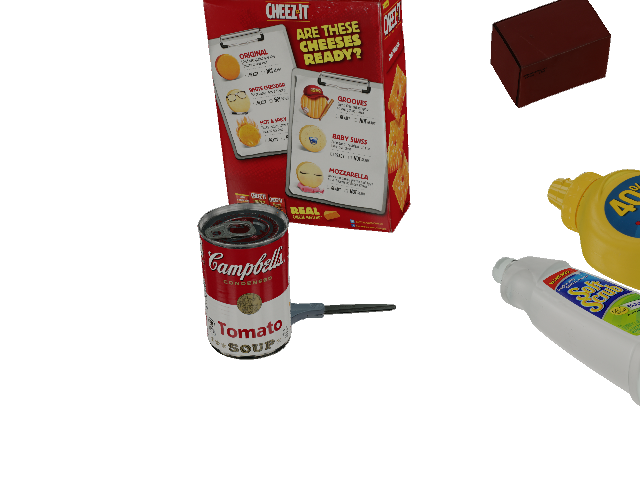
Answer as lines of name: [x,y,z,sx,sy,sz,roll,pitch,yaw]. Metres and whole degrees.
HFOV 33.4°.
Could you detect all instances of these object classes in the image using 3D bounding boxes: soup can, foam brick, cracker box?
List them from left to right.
soup can: [-0.057,0.031,0.817,0.068,0.102,0.068,-1,29,0]
cracker box: [-0.007,-0.121,0.965,0.164,0.214,0.072,6,29,20]
foam brick: [0.180,-0.150,0.840,0.078,0.051,0.053,-19,-31,-5]

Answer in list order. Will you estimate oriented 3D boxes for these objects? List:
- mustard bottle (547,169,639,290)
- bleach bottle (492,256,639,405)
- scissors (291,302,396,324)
mustard bottle: [0.221,-0.001,0.660,0.096,0.058,0.192,-28,37,-30]
bleach bottle: [0.253,0.072,1.037,0.102,0.068,0.251,-17,26,-27]
scissors: [-0.013,0.086,1.194,0.201,0.016,0.096,4,22,-1]
